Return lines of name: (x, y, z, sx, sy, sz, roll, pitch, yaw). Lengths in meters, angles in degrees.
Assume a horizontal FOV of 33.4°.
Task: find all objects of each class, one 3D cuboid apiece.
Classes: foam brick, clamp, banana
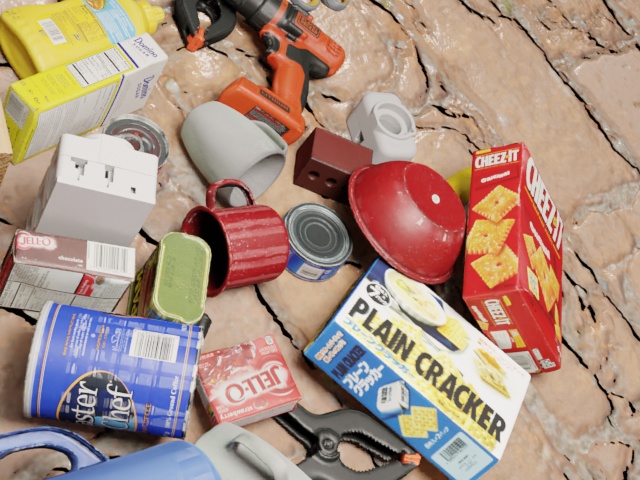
foam brick: (0.015, -0.085, 1.232, 0.078, 0.053, 0.051, 21, 52, -15)
clamp: (-0.004, 0.196, 1.043, 0.209, 0.036, 0.164, 6, 57, -22)
clamp: (-0.141, -0.303, 1.301, 0.120, 0.039, 0.171, 29, 49, -9)
banana: (0.174, -0.046, 1.305, 0.197, 0.037, 0.069, -33, 79, -40)

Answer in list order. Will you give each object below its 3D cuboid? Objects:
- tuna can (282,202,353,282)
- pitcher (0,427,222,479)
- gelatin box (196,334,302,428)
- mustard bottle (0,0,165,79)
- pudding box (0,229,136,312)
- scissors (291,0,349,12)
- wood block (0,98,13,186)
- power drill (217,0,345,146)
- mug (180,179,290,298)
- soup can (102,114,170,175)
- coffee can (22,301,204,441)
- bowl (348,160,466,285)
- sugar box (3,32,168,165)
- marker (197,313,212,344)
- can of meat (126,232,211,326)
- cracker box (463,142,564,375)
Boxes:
tuna can: (-0.008, 0.001, 1.174, 0.086, 0.034, 0.086, 15, 53, -21)
pitcher: (-0.197, 0.235, 0.849, 0.242, 0.149, 0.145, -14, 33, -39)
gelatin box: (-0.071, 0.136, 1.015, 0.089, 0.030, 0.073, -14, 64, -26)
mustard bottle: (-0.251, -0.228, 1.176, 0.191, 0.058, 0.096, -28, 76, -39)
pudding box: (-0.237, 0.034, 0.987, 0.113, 0.090, 0.039, 12, 56, -23)
scissors: (-0.044, -0.374, 1.418, 0.202, 0.016, 0.096, 45, 49, 5)
wood block: (-0.369, -0.143, 1.032, 0.090, 0.091, 0.206, -4, 62, -31)
power drill: (-0.061, -0.213, 1.257, 0.184, 0.057, 0.187, 33, 50, -21)
mug: (-0.087, -0.005, 1.092, 0.081, 0.093, 0.117, -9, 90, -39)
soup can: (-0.199, -0.070, 1.069, 0.068, 0.102, 0.068, 15, 53, -21)
coffee can: (-0.179, 0.115, 0.936, 0.140, 0.103, 0.103, 10, 54, -7)
bowl: (0.109, -0.033, 1.178, 0.162, 0.055, 0.162, 28, 40, -27)
sugar box: (-0.246, -0.149, 1.103, 0.048, 0.093, 0.175, 48, 49, 7)
marker: (-0.129, 0.121, 1.035, 0.020, 0.020, 0.121, 26, 50, -12)
can of meat: (-0.146, 0.054, 1.028, 0.057, 0.084, 0.102, 17, 53, -20)
cracker box: (0.225, 0.022, 1.212, 0.164, 0.072, 0.213, 54, 36, -42)
